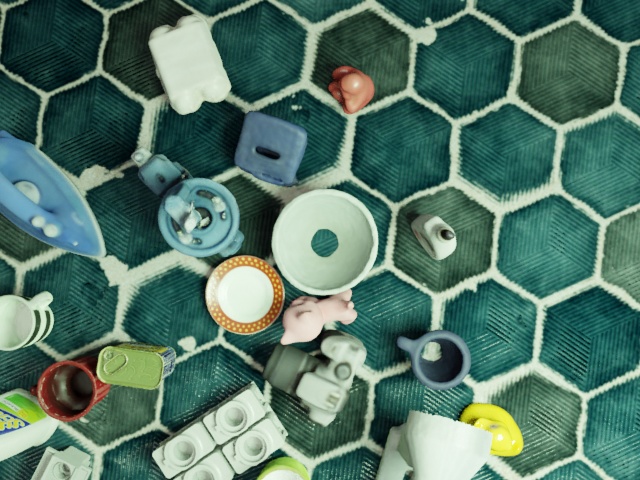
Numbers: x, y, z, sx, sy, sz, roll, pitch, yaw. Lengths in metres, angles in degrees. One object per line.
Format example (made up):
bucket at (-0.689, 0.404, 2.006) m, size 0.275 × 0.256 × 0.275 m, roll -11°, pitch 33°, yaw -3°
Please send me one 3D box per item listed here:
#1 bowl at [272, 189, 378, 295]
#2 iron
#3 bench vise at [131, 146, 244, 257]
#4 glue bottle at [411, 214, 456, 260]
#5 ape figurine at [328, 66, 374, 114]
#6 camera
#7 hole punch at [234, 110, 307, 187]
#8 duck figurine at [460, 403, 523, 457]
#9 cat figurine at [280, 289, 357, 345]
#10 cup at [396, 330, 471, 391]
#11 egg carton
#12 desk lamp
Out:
bowl at (0.008, 0.003, 0.922) m, size 0.167 × 0.074 × 0.167 m, roll 0°, pitch 89°, yaw 1°
iron at (-0.456, -0.062, 0.895) m, size 0.258 × 0.141 × 0.119 m, roll 41°, pitch 90°, yaw 2°
bench vise at (-0.216, -0.051, 0.853) m, size 0.207 × 0.219 × 0.121 m, roll 28°, pitch 89°, yaw 2°
glue bottle at (0.180, -0.007, 0.871) m, size 0.037 × 0.173 × 0.078 m, roll -38°, pitch 88°, yaw 0°
ape figurine at (0.051, -0.245, 0.919) m, size 0.076 × 0.092 × 0.078 m, roll 1°, pitch 89°, yaw 1°
camera at (-0.014, 0.205, 0.904) m, size 0.137 × 0.101 × 0.143 m, roll 25°, pitch 89°, yaw 1°
hole punch at (-0.077, -0.143, 0.918) m, size 0.108 × 0.091 × 0.101 m, roll 19°, pitch 89°, yaw 1°
duck figurine at (0.278, 0.309, 0.906) m, size 0.104 × 0.086 × 0.077 m, roll 33°, pitch 89°, yaw 2°
cat figurine at (-0.005, 0.119, 0.898) m, size 0.128 × 0.117 × 0.067 m, roll -18°, pitch 88°, yaw 0°
cup at (0.170, 0.178, 0.906) m, size 0.117 × 0.095 × 0.092 m, roll 23°, pitch 89°, yaw 1°
egg carton at (-0.214, -0.286, 0.934) m, size 0.107 × 0.069 × 0.150 m, roll -22°, pitch 88°, yaw 0°
desk lamp at (0.160, 0.339, 0.843) m, size 0.118 × 0.213 × 0.203 m, roll 17°, pitch 89°, yaw 1°
